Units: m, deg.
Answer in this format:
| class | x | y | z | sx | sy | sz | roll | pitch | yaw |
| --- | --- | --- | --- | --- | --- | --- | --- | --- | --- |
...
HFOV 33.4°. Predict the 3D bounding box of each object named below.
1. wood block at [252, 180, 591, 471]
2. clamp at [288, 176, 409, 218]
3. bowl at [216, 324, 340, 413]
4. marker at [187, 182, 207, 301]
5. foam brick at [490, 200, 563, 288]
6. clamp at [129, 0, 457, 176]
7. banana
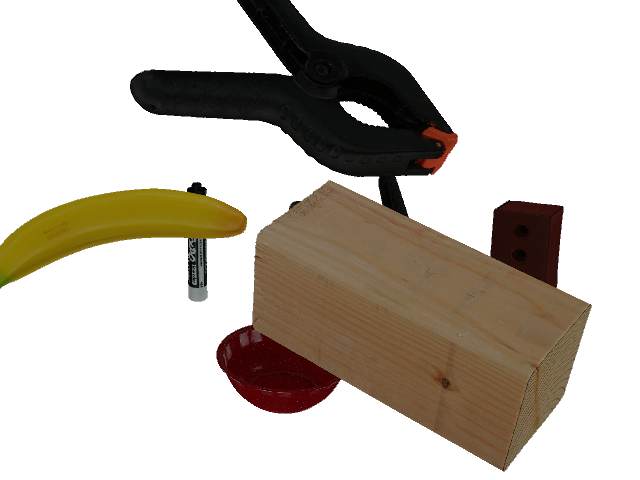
| class | x | y | z | sx | sy | sz | roll | pitch | yaw |
| --- | --- | --- | --- | --- | --- | --- | --- | --- | --- |
| wood block | 0.062 | 0.052 | 0.722 | 0.206 | 0.091 | 0.090 | 27 | 44 | 25 |
| clamp | 0.075 | 0.001 | 1.199 | 0.164 | 0.036 | 0.210 | -16 | 51 | -35 |
| bowl | -0.044 | 0.159 | 1.277 | 0.162 | 0.055 | 0.162 | 2 | 25 | -1 |
| marker | -0.120 | 0.002 | 1.034 | 0.020 | 0.121 | 0.020 | 2 | 23 | -1 |
| foam brick | 0.182 | 0.008 | 0.947 | 0.053 | 0.078 | 0.051 | 8 | 16 | 24 |
| clamp | -0.013 | -0.078 | 0.573 | 0.171 | 0.120 | 0.039 | 33 | -26 | 7 |
| banana | -0.156 | -0.005 | 0.783 | 0.197 | 0.070 | 0.037 | -18 | -26 | -10 |
